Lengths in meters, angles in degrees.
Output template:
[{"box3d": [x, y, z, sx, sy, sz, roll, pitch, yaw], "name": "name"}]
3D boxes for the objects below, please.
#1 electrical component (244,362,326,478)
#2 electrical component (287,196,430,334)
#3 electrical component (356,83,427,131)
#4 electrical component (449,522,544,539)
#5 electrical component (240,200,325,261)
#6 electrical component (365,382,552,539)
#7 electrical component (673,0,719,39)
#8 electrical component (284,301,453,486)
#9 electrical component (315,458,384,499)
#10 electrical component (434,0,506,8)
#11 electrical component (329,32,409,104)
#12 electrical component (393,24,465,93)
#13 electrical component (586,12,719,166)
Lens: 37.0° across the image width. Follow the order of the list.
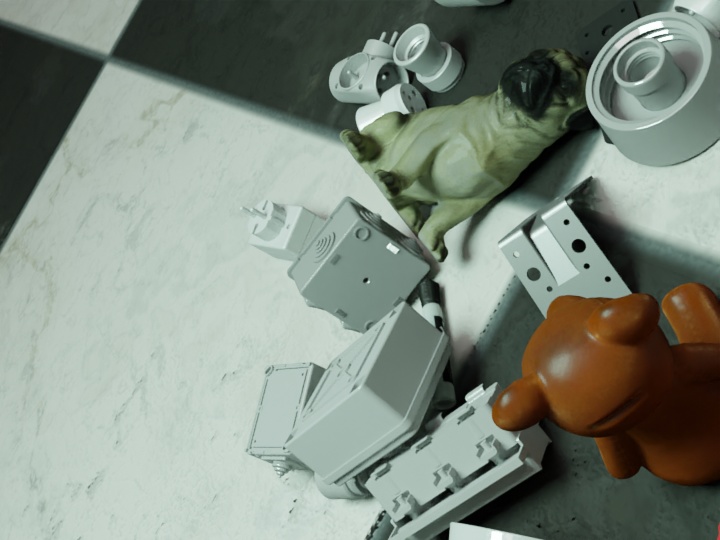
[{"box3d": [-0.051, 0.134, 0.923, 0.062, 0.061, 0.096, -9, 60, 45], "name": "electrical component"}, {"box3d": [0.000, 0.000, 0.924, 0.099, 0.100, 0.048, -52, 26, 11], "name": "electrical component"}, {"box3d": [0.031, -0.148, 1.029, 0.055, 0.045, 0.045, -28, 48, 34], "name": "electrical component"}, {"box3d": [0.104, 0.199, 0.673, 0.108, 0.108, 0.060, -3, 71, 48], "name": "electrical component"}, {"box3d": [-0.085, -0.045, 1.065, 0.066, 0.077, 0.047, 10, 74, 51], "name": "electrical component"}, {"box3d": [0.068, 0.139, 0.774, 0.121, 0.063, 0.079, -39, 2, 25], "name": "electrical component"}, {"box3d": [0.282, -0.209, 0.786, 0.077, 0.043, 0.079, -55, 38, 6], "name": "electrical component"}, {"box3d": [0.007, 0.095, 0.827, 0.109, 0.056, 0.108, -42, 11, 40], "name": "electrical component"}, {"box3d": [-0.001, 0.164, 0.865, 0.078, 0.040, 0.040, -13, 57, 44], "name": "electrical component"}, {"box3d": [0.110, -0.294, 0.988, 0.060, 0.108, 0.108, 19, 82, 46], "name": "electrical component"}, {"box3d": [0.016, -0.205, 1.083, 0.077, 0.044, 0.079, 14, 77, 51], "name": "electrical component"}, {"box3d": [0.066, -0.199, 1.014, 0.045, 0.055, 0.045, -27, 48, 35], "name": "electrical component"}, {"box3d": [0.218, -0.138, 0.791, 0.108, 0.060, 0.108, -22, 53, 33], "name": "electrical component"}]
